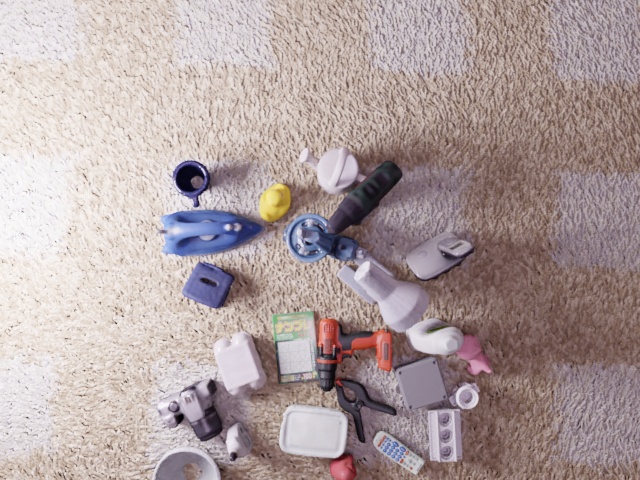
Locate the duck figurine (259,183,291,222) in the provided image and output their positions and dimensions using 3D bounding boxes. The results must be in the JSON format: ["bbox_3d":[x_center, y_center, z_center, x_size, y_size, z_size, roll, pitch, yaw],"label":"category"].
[{"bbox_3d":[-0.115,-0.098,1.445,0.077,0.086,0.104,28,87,0],"label":"duck figurine"}]

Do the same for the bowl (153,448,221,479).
[{"bbox_3d":[-0.322,0.587,1.413,0.167,0.074,0.167,0,87,-1],"label":"bowl"}]

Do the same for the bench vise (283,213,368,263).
[{"bbox_3d":[0.012,-0.007,1.377,0.207,0.219,0.121,-2,87,-1],"label":"bench vise"}]

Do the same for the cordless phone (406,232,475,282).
[{"bbox_3d":[0.296,0.041,1.399,0.147,0.185,0.094,-34,88,-2],"label":"cordless phone"}]

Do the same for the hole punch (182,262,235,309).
[{"bbox_3d":[-0.278,0.112,1.429,0.108,0.091,0.101,23,87,0],"label":"hole punch"}]

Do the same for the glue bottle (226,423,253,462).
[{"bbox_3d":[-0.199,0.496,1.372,0.037,0.173,0.078,-28,88,-2],"label":"glue bottle"}]

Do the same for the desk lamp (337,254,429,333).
[{"bbox_3d":[0.147,0.117,1.378,0.203,0.213,0.118,39,87,1],"label":"desk lamp"}]

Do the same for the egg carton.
[{"bbox_3d":[-0.201,0.310,1.432,0.107,0.069,0.150,-21,88,-2],"label":"egg carton"}]

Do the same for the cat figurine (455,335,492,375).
[{"bbox_3d":[0.380,0.283,1.424,0.067,0.117,0.128,-41,89,-3],"label":"cat figurine"}]

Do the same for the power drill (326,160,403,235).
[{"bbox_3d":[0.100,-0.091,1.389,0.075,0.208,0.230,44,87,1],"label":"power drill"}]

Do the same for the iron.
[{"bbox_3d":[-0.270,-0.025,1.410,0.258,0.141,0.119,-5,87,-2],"label":"iron"}]

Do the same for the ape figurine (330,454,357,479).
[{"bbox_3d":[0.063,0.574,1.415,0.076,0.092,0.078,20,87,0],"label":"ape figurine"}]

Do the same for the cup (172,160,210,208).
[{"bbox_3d":[-0.312,-0.135,1.438,0.091,0.095,0.118,-12,88,-2],"label":"cup"}]

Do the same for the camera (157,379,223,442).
[{"bbox_3d":[-0.310,0.432,1.408,0.143,0.100,0.137,-26,88,-2],"label":"camera"}]

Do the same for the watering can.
[{"bbox_3d":[0.037,-0.173,1.398,0.173,0.194,0.101,-1,87,-1],"label":"watering can"}]
